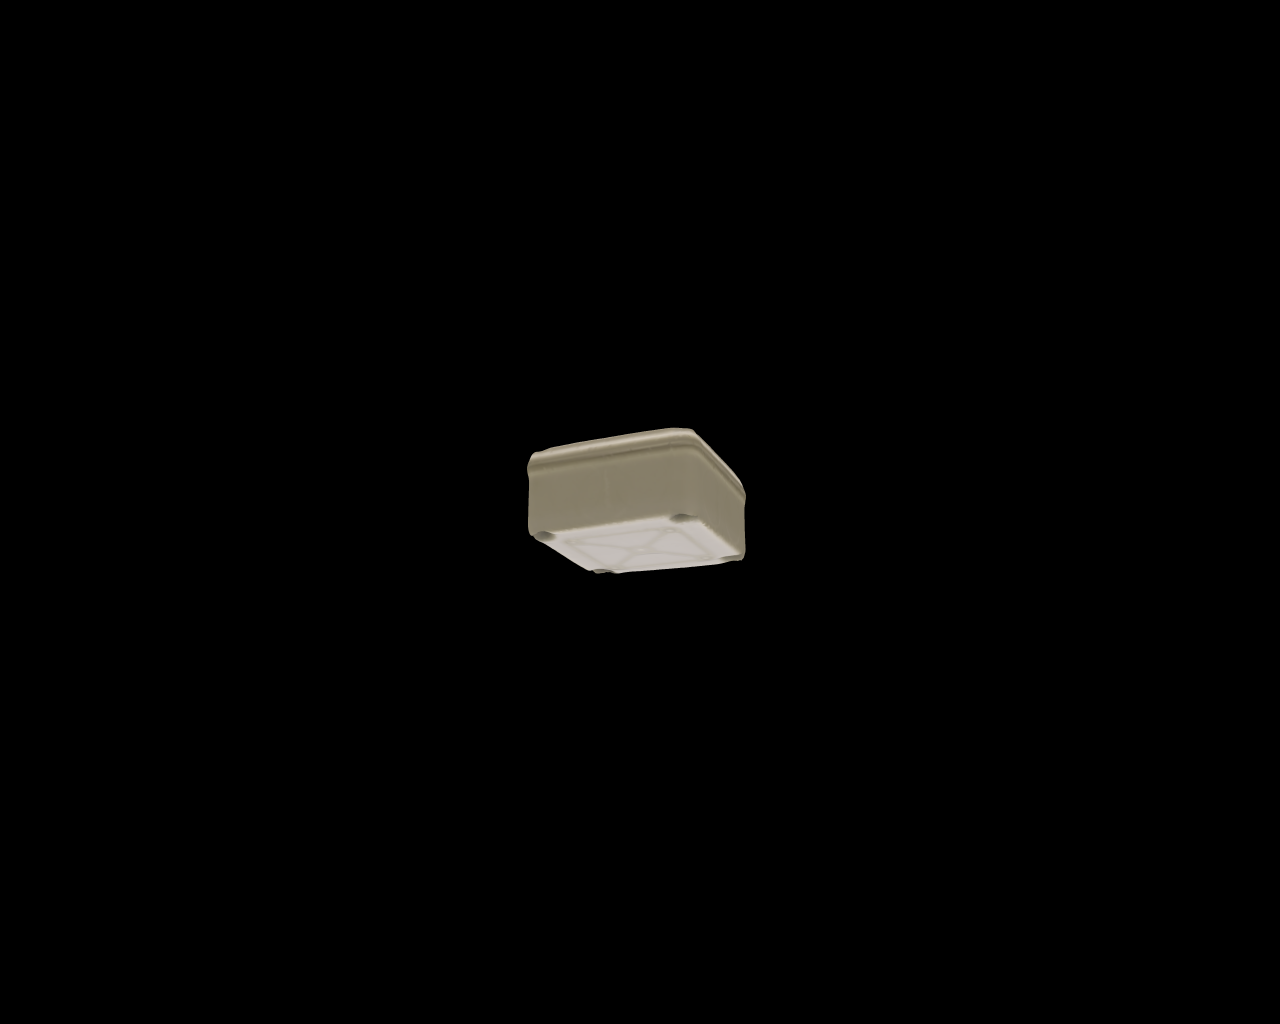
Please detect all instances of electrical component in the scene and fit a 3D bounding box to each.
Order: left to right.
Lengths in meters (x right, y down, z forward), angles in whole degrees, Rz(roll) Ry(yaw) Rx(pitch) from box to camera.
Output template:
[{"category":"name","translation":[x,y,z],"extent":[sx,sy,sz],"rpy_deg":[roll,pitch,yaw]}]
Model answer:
[{"category":"electrical component","translation":[0.001,-0.003,0.650],"extent":[0.109,0.056,0.108],"rpy_deg":[-7,-19,20]}]
